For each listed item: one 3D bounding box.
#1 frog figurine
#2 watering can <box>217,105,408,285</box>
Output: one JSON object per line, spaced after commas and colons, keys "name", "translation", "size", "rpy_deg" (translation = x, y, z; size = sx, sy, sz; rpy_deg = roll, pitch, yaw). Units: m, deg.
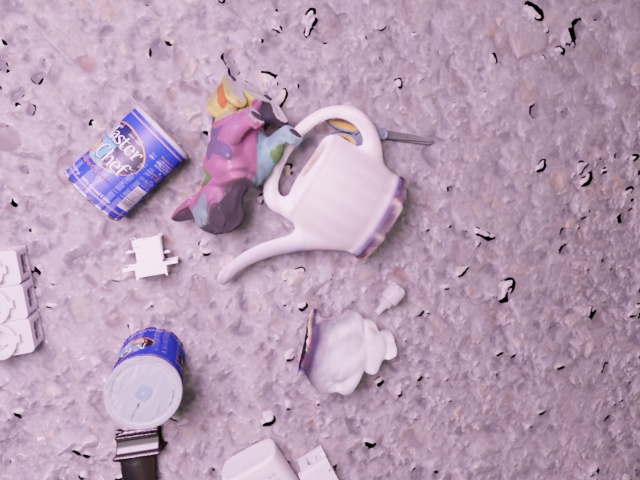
{"name": "frog figurine", "translation": [0.052, 0.186, 0.849], "size": [0.159, 0.121, 0.139], "rpy_deg": [10, 74, -3]}
{"name": "watering can", "translation": [0.003, -0.041, 0.824], "size": [0.223, 0.104, 0.348], "rpy_deg": [31, 89, -11]}
